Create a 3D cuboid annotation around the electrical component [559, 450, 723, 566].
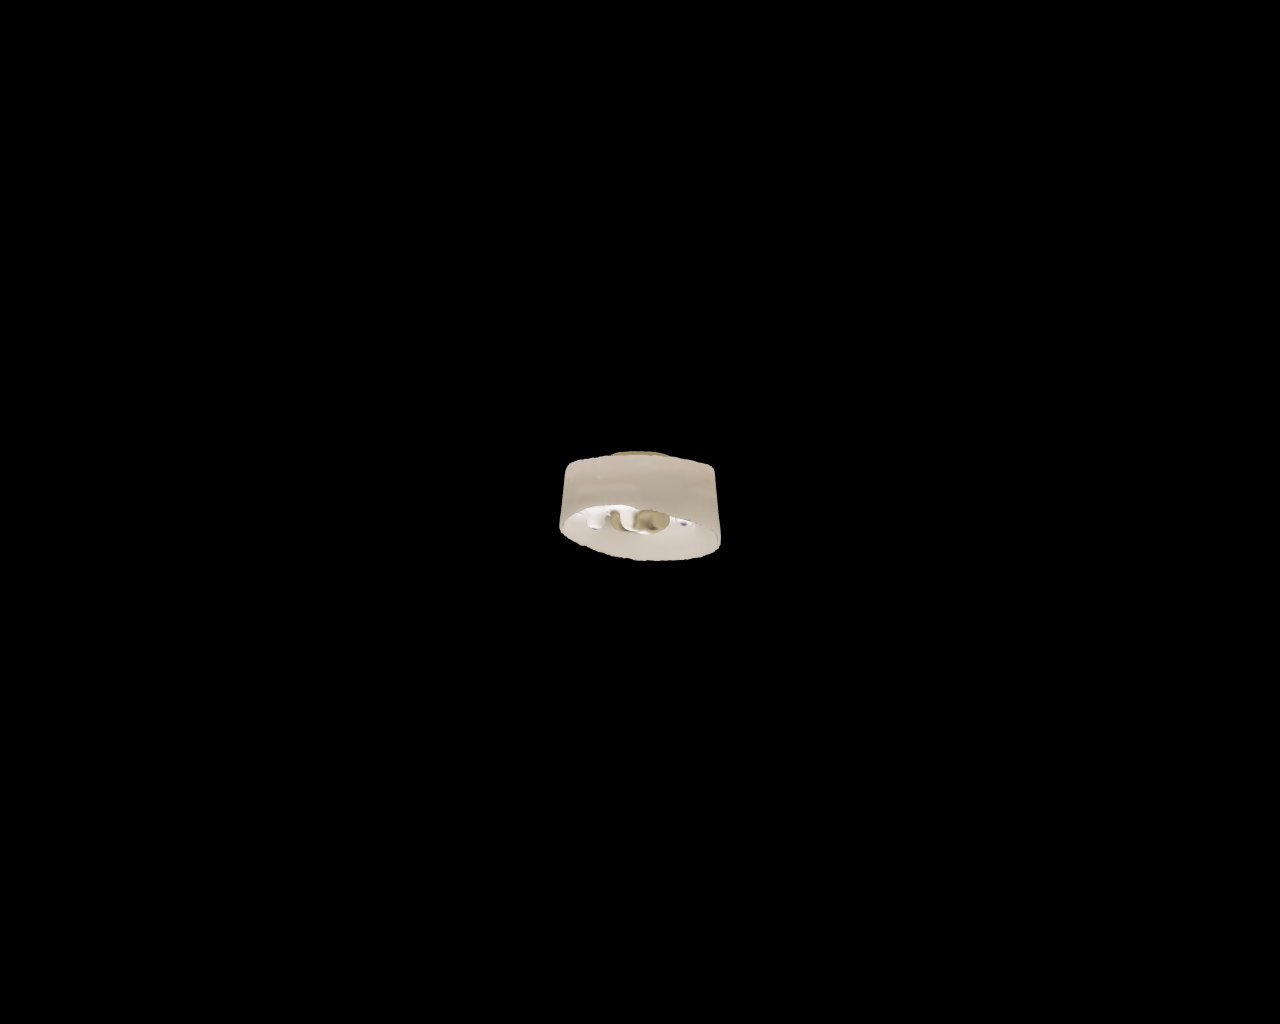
[{"bbox_3d":[0.001,-0.003,0.650,0.099,0.064,0.099,0,-7,0],"label":"electrical component"}]
